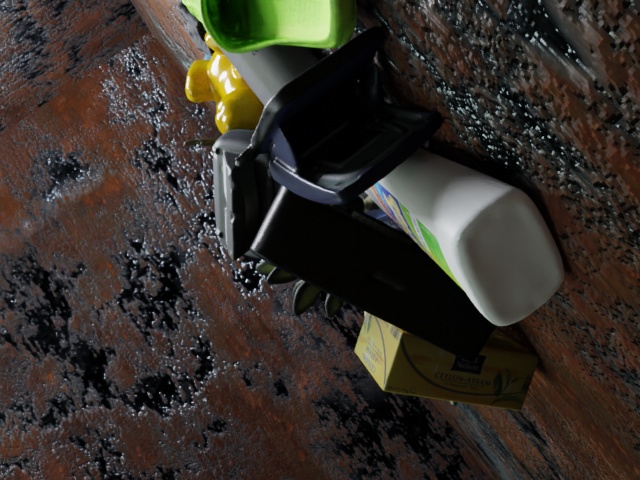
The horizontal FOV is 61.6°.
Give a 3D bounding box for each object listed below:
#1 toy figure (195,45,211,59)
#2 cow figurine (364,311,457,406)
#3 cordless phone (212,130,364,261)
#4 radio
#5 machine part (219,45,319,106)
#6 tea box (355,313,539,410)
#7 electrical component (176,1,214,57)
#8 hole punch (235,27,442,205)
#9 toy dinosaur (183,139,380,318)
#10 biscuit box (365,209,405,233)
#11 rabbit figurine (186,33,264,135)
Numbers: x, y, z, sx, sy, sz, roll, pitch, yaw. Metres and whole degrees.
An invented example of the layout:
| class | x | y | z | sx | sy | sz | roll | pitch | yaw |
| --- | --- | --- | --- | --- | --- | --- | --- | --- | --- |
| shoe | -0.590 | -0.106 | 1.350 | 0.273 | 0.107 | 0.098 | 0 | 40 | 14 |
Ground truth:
| class | x | y | z | sx | sy | sz | roll | pitch | yaw |
| --- | --- | --- | --- | --- | --- | --- | --- | --- | --- |
| toy figure | -0.151 | -0.280 | 0.952 | 0.089 | 0.082 | 0.180 | 54 | 174 | 35 |
| cow figurine | 0.148 | 0.140 | 0.702 | 0.195 | 0.127 | 0.085 | 18 | 156 | -19 |
| cordless phone | -0.027 | -0.054 | 0.619 | 0.089 | 0.184 | 0.146 | -128 | 35 | -54 |
| radio | 0.054 | 0.021 | 0.523 | 0.229 | 0.073 | 0.131 | 28 | -170 | -6 |
| machine part | -0.043 | -0.182 | 0.571 | 0.243 | 0.079 | 0.079 | 53 | 176 | 9 |
| tea box | 0.136 | 0.126 | 0.591 | 0.169 | 0.068 | 0.098 | 14 | -170 | -16 |
| electrical component | -0.143 | -0.293 | 0.738 | 0.048 | 0.075 | 0.119 | 41 | 168 | 15 |
| hole punch | 0.016 | -0.084 | 0.419 | 0.092 | 0.142 | 0.116 | 50 | 165 | -7 |
| toy dinosaur | -0.002 | -0.002 | 0.781 | 0.470 | 0.198 | 0.105 | 54 | 173 | -35 |
| biscuit box | 0.102 | 0.031 | 0.712 | 0.202 | 0.059 | 0.063 | 63 | -160 | -58 |
| rabbit figurine | -0.088 | -0.169 | 0.667 | 0.162 | 0.122 | 0.173 | 30 | -149 | -30 |
